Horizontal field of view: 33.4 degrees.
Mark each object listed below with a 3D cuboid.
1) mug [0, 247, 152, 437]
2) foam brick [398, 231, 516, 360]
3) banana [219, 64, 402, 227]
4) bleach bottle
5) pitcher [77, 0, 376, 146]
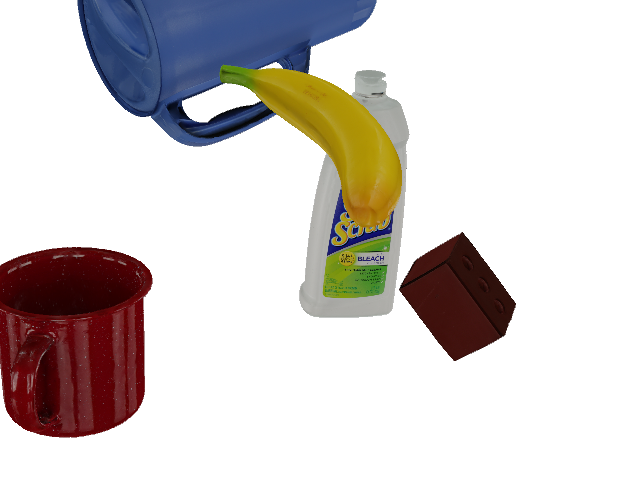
[{"bbox_3d":[-0.144,0.064,0.604,0.093,0.081,0.117,5,24,5],"label":"mug"},{"bbox_3d":[0.110,0.045,0.847,0.051,0.078,0.053,-32,11,32],"label":"foam brick"},{"bbox_3d":[0.006,-0.062,0.654,0.069,0.037,0.198,-15,36,-23],"label":"banana"},{"bbox_3d":[0.034,-0.046,1.079,0.102,0.251,0.068,-1,24,-8],"label":"bleach bottle"},{"bbox_3d":[-0.068,-0.192,0.906,0.242,0.149,0.145,-24,44,-30],"label":"pitcher"}]
